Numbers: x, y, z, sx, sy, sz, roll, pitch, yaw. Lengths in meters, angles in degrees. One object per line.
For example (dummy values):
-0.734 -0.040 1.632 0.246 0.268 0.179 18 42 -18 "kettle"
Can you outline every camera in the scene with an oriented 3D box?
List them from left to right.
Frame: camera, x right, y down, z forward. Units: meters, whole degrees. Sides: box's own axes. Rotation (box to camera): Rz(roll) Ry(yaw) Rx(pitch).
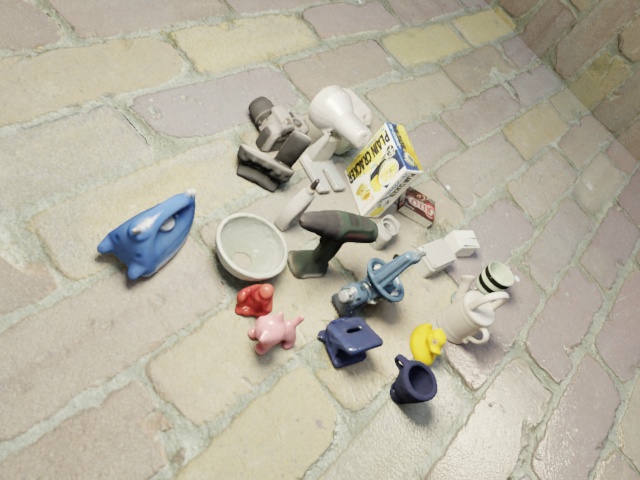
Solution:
-0.116 -0.321 1.523 0.143 0.100 0.136 -21 72 -42 "camera"

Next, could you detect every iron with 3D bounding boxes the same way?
-0.313 -0.041 1.150 0.119 0.141 0.259 41 45 -2 "iron"

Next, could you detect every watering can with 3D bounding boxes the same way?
0.387 0.172 1.440 0.101 0.193 0.172 -18 70 -41 "watering can"

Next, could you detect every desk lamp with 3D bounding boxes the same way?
0.039 -0.267 1.510 0.118 0.213 0.203 -14 67 -40 "desk lamp"

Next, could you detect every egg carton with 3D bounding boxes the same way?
0.085 -0.392 1.737 0.150 0.069 0.107 46 45 3 "egg carton"

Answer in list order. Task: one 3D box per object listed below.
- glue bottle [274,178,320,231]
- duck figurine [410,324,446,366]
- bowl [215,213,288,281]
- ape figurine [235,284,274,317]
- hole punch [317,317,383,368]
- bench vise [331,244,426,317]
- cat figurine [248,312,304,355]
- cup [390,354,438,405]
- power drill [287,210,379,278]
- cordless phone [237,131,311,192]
-0.043 -0.091 1.351 0.037 0.173 0.078 47 45 4 "glue bottle"
0.269 0.243 1.382 0.078 0.086 0.104 22 48 -20 "duck figurine"
-0.159 0.027 1.253 0.168 0.074 0.167 19 50 -23 "bowl"
-0.127 0.121 1.194 0.078 0.092 0.076 44 45 1 "ape figurine"
0.067 0.215 1.259 0.109 0.091 0.101 -8 63 -38 "hole punch"
0.143 0.101 1.305 0.121 0.219 0.208 46 45 4 "bench vise"
-0.088 0.180 1.159 0.128 0.117 0.067 -11 65 -39 "cat figurine"
0.189 0.315 1.267 0.117 0.094 0.092 51 45 8 "cup"
0.012 0.005 1.294 0.230 0.208 0.075 -3 60 -36 "power drill"
-0.112 -0.218 1.389 0.148 0.184 0.094 23 48 -19 "cordless phone"
